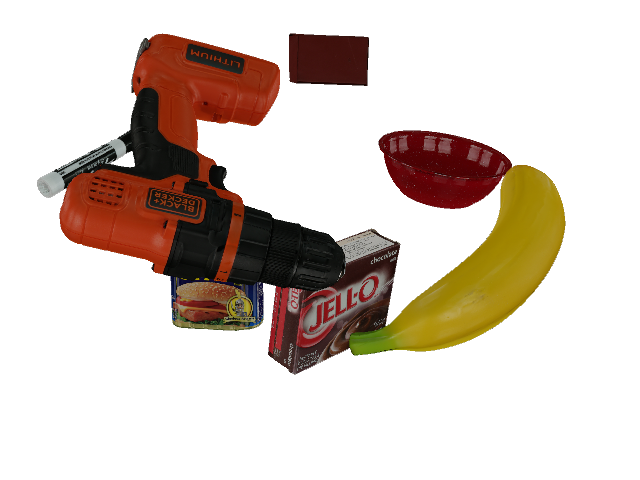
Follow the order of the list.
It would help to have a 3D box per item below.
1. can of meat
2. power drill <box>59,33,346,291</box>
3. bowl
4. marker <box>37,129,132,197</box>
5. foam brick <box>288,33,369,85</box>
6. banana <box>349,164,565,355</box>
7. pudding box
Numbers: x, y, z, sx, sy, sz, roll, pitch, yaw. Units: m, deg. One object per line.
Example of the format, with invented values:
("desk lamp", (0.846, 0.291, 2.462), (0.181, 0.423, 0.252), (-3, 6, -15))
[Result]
("can of meat", (-0.110, 0.047, 1.130), (0.102, 0.084, 0.057), (3, 16, 9))
("power drill", (-0.070, -0.053, 0.724), (0.184, 0.187, 0.057), (14, -45, -12))
("bowl", (0.144, -0.081, 1.277), (0.162, 0.055, 0.162), (8, 24, -4))
("marker", (-0.202, -0.071, 0.954), (0.020, 0.020, 0.120), (0, 27, 41))
("foam brick", (0.008, -0.190, 1.123), (0.078, 0.051, 0.053), (1, 11, -10))
("banana", (0.093, 0.006, 0.579), (0.070, 0.037, 0.197), (15, 37, 32))
("pudding box", (0.011, 0.048, 0.880), (0.039, 0.090, 0.113), (31, 37, 34))
